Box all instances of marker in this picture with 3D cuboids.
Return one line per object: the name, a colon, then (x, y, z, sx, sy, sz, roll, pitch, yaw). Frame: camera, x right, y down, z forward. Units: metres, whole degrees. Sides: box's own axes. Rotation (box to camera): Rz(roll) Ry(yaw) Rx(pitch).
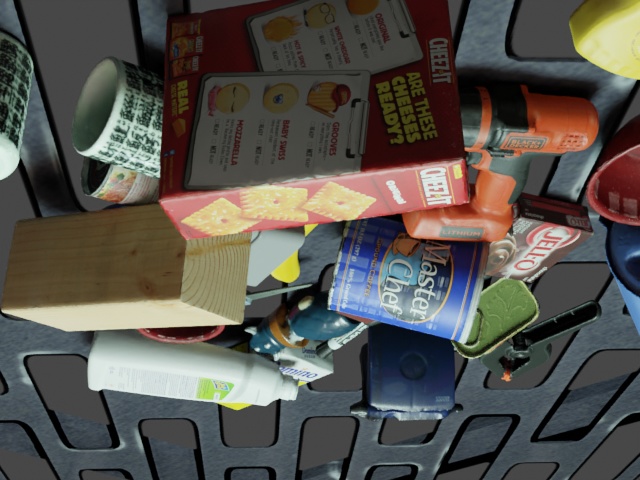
marker: (0.035, 0.112, 1.296, 0.020, 0.020, 0.121, 19, 138, -33)

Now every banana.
banana: (-0.023, -0.003, 1.079, 0.069, 0.037, 0.198, 9, 149, -20)

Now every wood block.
wood block: (-0.174, 0.027, 0.953, 0.206, 0.090, 0.090, -5, 160, 31)

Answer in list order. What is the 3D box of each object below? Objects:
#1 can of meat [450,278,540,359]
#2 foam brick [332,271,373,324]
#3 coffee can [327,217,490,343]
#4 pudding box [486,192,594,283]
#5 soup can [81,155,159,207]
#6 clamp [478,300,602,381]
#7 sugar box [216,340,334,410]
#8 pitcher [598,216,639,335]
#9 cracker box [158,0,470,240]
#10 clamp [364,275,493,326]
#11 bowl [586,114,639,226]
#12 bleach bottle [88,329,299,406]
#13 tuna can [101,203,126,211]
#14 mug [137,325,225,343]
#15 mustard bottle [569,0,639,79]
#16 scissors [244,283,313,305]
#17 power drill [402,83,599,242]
can of meat: (0.195, 0.086, 1.189, 0.102, 0.057, 0.084, -36, 167, 10)
foam brick: (0.059, 0.051, 1.167, 0.051, 0.053, 0.078, 24, 141, -38)
coffee can: (0.087, 0.036, 1.053, 0.140, 0.102, 0.103, 14, 151, 5)
pudding box: (0.209, -0.001, 1.094, 0.090, 0.039, 0.114, 11, 148, -22)
soup can: (-0.149, -0.058, 0.940, 0.102, 0.068, 0.069, 17, 146, -32)
clamp: (0.257, 0.124, 1.327, 0.164, 0.036, 0.210, -3, 151, 6)
sugar box: (-0.077, 0.168, 1.379, 0.177, 0.048, 0.093, -24, 144, 37)
pitcher: (0.384, 0.052, 1.102, 0.145, 0.149, 0.242, -17, 152, 14)
cracker box: (-0.005, -0.096, 0.780, 0.214, 0.164, 0.072, -7, 152, 9)
clamp: (0.141, 0.063, 1.210, 0.120, 0.039, 0.172, 8, 150, -44)
bowl: (0.316, -0.074, 0.952, 0.162, 0.055, 0.162, -1, 151, -1)
bleach bottle: (-0.152, 0.161, 1.297, 0.250, 0.068, 0.103, 12, 147, -4)
tuna can: (-0.185, -0.004, 1.071, 0.086, 0.034, 0.086, -1, 151, -1)
mug: (-0.148, 0.060, 1.139, 0.093, 0.081, 0.117, 1, 151, -5)
mustard bottle: (0.267, -0.188, 0.739, 0.096, 0.058, 0.192, 11, 148, -23)
scissors: (-0.087, 0.073, 1.217, 0.202, 0.016, 0.096, -6, 157, 20)
power drill: (0.131, -0.067, 0.951, 0.184, 0.057, 0.188, 4, 151, -10)
